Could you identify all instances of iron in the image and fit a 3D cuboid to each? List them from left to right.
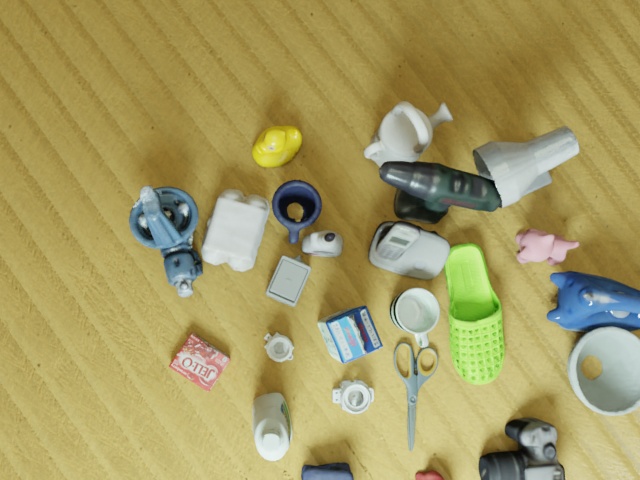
[{"bbox_3d":[0.579,0.125,1.098,0.258,0.141,0.119,8,82,-4],"label":"iron"}]

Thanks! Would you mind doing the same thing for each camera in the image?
[{"bbox_3d":[0.370,0.413,1.061,0.137,0.100,0.143,-2,83,-6],"label":"camera"}]

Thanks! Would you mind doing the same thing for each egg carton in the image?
[{"bbox_3d":[-0.160,-0.020,1.081,0.107,0.069,0.150,15,81,-3],"label":"egg carton"}]

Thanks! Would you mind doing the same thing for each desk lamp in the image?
[{"bbox_3d":[0.373,-0.139,1.075,0.203,0.213,0.118,-24,85,-8],"label":"desk lamp"}]

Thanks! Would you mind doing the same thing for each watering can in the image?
[{"bbox_3d":[0.164,-0.204,1.073,0.101,0.194,0.173,41,81,1],"label":"watering can"}]

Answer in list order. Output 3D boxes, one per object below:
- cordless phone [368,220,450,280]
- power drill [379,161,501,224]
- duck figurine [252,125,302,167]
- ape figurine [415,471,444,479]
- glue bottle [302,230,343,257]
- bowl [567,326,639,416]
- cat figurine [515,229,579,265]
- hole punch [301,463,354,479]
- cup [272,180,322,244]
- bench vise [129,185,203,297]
[{"bbox_3d":[0.174,0.012,1.051,0.147,0.185,0.094,13,81,-3],"label":"cordless phone"},{"bbox_3d":[0.203,-0.087,1.055,0.229,0.208,0.076,8,82,-4],"label":"power drill"},{"bbox_3d":[-0.082,-0.190,1.102,0.104,0.086,0.077,-30,86,-8],"label":"duck figurine"},{"bbox_3d":[0.212,0.469,1.042,0.076,0.092,0.078,29,81,-1],"label":"ape figurine"},{"bbox_3d":[0.010,0.004,1.042,0.078,0.173,0.037,2,82,-5],"label":"glue bottle"},{"bbox_3d":[0.549,0.251,1.112,0.167,0.074,0.167,1,83,-5],"label":"bowl"},{"bbox_3d":[0.435,0.011,1.110,0.128,0.117,0.067,0,82,-5],"label":"cat figurine"},{"bbox_3d":[0.013,0.462,1.024,0.101,0.091,0.109,-2,83,-6],"label":"hole punch"},{"bbox_3d":[-0.046,-0.047,1.083,0.091,0.095,0.118,5,82,-5],"label":"cup"},{"bbox_3d":[-0.253,-0.013,0.995,0.121,0.219,0.207,-35,87,-9],"label":"bench vise"}]
